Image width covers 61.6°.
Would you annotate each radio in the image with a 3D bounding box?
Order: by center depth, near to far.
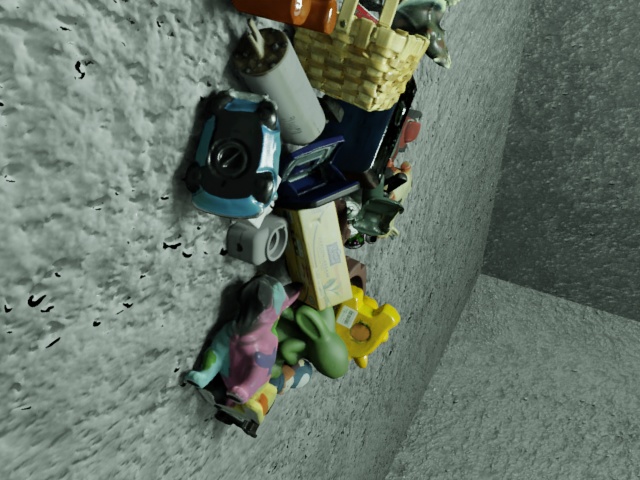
[{"bbox_3d":[0.075,-0.210,0.946,0.073,0.131,0.229,38,72,-62],"label":"radio"}]

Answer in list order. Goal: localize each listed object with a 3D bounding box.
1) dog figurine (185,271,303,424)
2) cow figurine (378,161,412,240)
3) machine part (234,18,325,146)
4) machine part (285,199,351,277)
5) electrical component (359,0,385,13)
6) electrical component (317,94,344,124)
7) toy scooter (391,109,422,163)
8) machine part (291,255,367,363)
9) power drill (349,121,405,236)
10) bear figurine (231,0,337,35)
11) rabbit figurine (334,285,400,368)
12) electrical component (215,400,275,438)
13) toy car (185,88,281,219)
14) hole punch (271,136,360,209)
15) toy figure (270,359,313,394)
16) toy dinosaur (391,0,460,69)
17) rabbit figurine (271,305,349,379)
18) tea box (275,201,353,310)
[{"bbox_3d":[-0.102,0.159,0.856,0.219,0.109,0.191,-62,154,-28],"label":"dog figurine"},{"bbox_3d":[0.161,-0.086,1.289,0.195,0.086,0.127,-62,148,-24],"label":"cow figurine"},{"bbox_3d":[-0.050,-0.205,0.745,0.079,0.079,0.243,-66,156,-15],"label":"machine part"},{"bbox_3d":[-0.002,-0.003,1.019,0.179,0.056,0.179,-43,142,-47],"label":"machine part"},{"bbox_3d":[0.100,-0.457,0.923,0.134,0.058,0.114,-11,118,-64],"label":"electrical component"},{"bbox_3d":[0.008,-0.214,0.882,0.021,0.063,0.094,-69,157,-8],"label":"electrical component"},{"bbox_3d":[0.168,-0.232,1.206,0.184,0.075,0.135,-14,119,-59],"label":"toy scooter"},{"bbox_3d":[0.018,0.143,1.128,0.201,0.087,0.200,-45,144,-44],"label":"machine part"},{"bbox_3d":[0.109,-0.126,1.020,0.232,0.086,0.207,120,-27,-48],"label":"power drill"},{"bbox_3d":[-0.035,-0.354,0.619,0.120,0.132,0.195,-22,132,-64],"label":"bear figurine"},{"bbox_3d":[0.082,0.168,1.047,0.173,0.122,0.162,-48,154,-78],"label":"rabbit figurine"},{"bbox_3d":[-0.121,0.270,0.930,0.119,0.075,0.047,-66,156,-22],"label":"electrical component"},{"bbox_3d":[-0.104,-0.104,0.690,0.103,0.109,0.161,81,16,-86],"label":"toy car"},{"bbox_3d":[-0.016,-0.103,0.839,0.142,0.116,0.092,-29,107,-32],"label":"hole punch"},{"bbox_3d":[-0.066,0.272,1.069,0.154,0.058,0.064,1,91,-64],"label":"toy figure"},{"bbox_3d":[0.207,-0.544,1.036,0.192,0.131,0.404,-32,128,-56],"label":"toy dinosaur"},{"bbox_3d":[-0.020,0.174,0.958,0.121,0.170,0.159,-27,131,-59],"label":"rabbit figurine"},{"bbox_3d":[-0.011,0.019,0.884,0.068,0.098,0.169,-20,108,-24],"label":"tea box"}]
